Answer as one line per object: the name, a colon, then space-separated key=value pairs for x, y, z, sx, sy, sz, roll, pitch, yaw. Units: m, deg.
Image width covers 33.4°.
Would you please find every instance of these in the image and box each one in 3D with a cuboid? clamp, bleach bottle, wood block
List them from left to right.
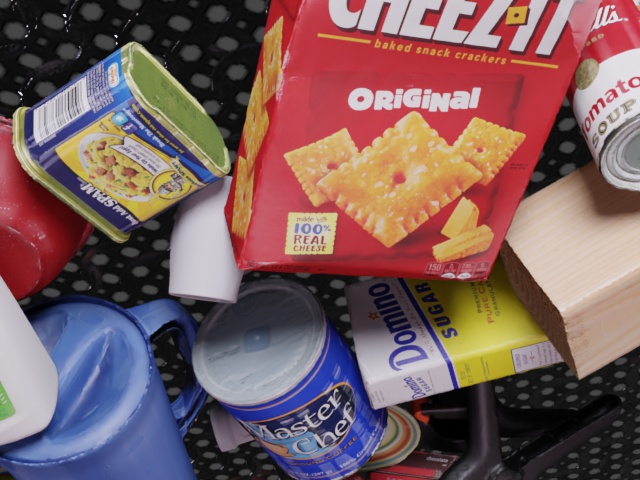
bleach bottle: x=-0.239 y=0.028 z=0.610 sx=0.102 sy=0.068 sz=0.251 roll=-12 pitch=136 yaw=4
clamp: x=0.142 y=0.176 z=0.962 sx=0.171 sy=0.039 sz=0.120 roll=19 pitch=125 yaw=-22
clamp: x=0.146 y=0.190 z=0.909 sx=0.164 sy=0.036 sz=0.210 roll=31 pitch=94 yaw=-23
wood block: x=0.227 y=-0.011 z=0.691 sx=0.206 sy=0.091 sz=0.090 roll=-30 pitch=139 yaw=-1

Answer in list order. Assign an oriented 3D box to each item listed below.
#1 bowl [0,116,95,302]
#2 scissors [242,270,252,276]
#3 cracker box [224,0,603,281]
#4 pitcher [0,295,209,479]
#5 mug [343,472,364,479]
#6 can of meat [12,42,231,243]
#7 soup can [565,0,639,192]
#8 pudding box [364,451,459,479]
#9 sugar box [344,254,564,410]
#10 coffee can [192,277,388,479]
bowl: x=-0.221 y=-0.003 z=0.668 sx=0.162 sy=0.055 sz=0.162 roll=-6 pitch=138 yaw=-6
scissors: x=-0.003 y=-0.025 z=0.697 sx=0.201 sy=0.016 sz=0.096 roll=-22 pitch=142 yaw=-1
cracker box: x=0.047 y=-0.078 z=0.601 sx=0.164 sy=0.072 sz=0.214 roll=4 pitch=126 yaw=-18
pitcher: x=-0.157 y=0.154 z=0.818 sx=0.149 sy=0.145 sz=0.243 roll=-1 pitch=144 yaw=8
mug: x=0.041 y=0.254 z=0.953 sx=0.093 sy=0.117 sz=0.082 roll=-31 pitch=-173 yaw=-42
can of meat: x=-0.114 y=-0.057 z=0.629 sx=0.084 sy=0.057 sz=0.102 roll=-29 pitch=136 yaw=17
soup can: x=0.180 y=-0.087 z=0.623 sx=0.068 sy=0.102 sz=0.068 roll=-6 pitch=140 yaw=-5
pudding box: x=0.108 y=0.230 z=0.991 sx=0.090 sy=0.039 sz=0.113 roll=0 pitch=148 yaw=38
sugar box: x=0.111 y=0.055 z=0.777 sx=0.176 sy=0.093 sz=0.048 roll=-14 pitch=138 yaw=4
coffee can: x=-0.019 y=0.108 z=0.801 sx=0.103 sy=0.103 sz=0.140 roll=-21 pitch=138 yaw=11
